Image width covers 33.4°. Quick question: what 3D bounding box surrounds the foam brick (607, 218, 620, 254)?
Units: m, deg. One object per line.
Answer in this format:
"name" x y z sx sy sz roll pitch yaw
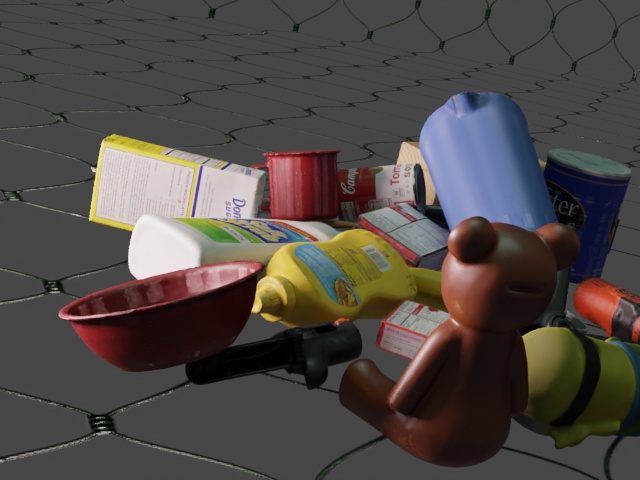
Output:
"foam brick" 0.350 -0.013 1.427 0.078 0.053 0.051 1 20 -33

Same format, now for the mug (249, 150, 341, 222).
"mug" -0.032 -0.063 1.260 0.117 0.081 0.093 -3 5 -10

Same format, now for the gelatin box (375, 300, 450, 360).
"gelatin box" 0.104 0.090 0.980 0.089 0.030 0.073 17 19 17

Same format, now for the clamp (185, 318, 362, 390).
"clamp" -0.010 0.091 0.853 0.120 0.039 0.171 6 13 37

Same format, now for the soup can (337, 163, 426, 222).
"soup can" 0.074 -0.057 1.307 0.102 0.068 0.068 -4 13 16

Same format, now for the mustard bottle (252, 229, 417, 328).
"mustard bottle" 0.004 0.043 0.999 0.191 0.058 0.096 -11 56 -50

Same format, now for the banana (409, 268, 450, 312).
"banana" 0.157 0.055 1.108 0.198 0.037 0.069 13 18 4

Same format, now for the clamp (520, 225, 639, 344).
"clamp" 0.220 0.092 0.956 0.164 0.036 0.209 47 54 12

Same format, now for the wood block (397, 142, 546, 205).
"wood block" 0.209 -0.079 1.477 0.205 0.090 0.091 -1 22 -36

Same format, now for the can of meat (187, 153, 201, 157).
"can of meat" -0.175 -0.071 1.258 0.083 0.057 0.102 6 18 -26

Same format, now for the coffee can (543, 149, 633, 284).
"coffee can" 0.311 -0.030 1.303 0.102 0.140 0.103 11 17 -4

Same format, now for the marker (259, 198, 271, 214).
"marker" -0.024 -0.042 1.325 0.120 0.020 0.020 -1 22 -35

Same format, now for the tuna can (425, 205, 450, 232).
"tuna can" 0.157 -0.015 1.336 0.086 0.034 0.086 11 17 -4

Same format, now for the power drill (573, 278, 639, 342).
"power drill" 0.391 0.087 1.129 0.187 0.057 0.185 1 20 -31

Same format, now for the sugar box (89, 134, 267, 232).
"sugar box" -0.150 -0.046 1.134 0.176 0.093 0.048 14 18 5

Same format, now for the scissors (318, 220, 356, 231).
"scissors" -0.008 0.001 1.205 0.096 0.016 0.201 26 23 37

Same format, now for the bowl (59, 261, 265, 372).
"bowl" -0.116 0.062 0.824 0.162 0.055 0.162 -12 7 1

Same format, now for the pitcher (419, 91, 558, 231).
"pitcher" 0.202 -0.043 1.224 0.149 0.145 0.243 17 38 -22

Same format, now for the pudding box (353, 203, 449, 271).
"pudding box" 0.098 0.001 1.213 0.090 0.039 0.113 37 28 22

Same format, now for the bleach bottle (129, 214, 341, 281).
"bleach bottle" -0.063 0.011 1.067 0.103 0.068 0.250 27 21 35
